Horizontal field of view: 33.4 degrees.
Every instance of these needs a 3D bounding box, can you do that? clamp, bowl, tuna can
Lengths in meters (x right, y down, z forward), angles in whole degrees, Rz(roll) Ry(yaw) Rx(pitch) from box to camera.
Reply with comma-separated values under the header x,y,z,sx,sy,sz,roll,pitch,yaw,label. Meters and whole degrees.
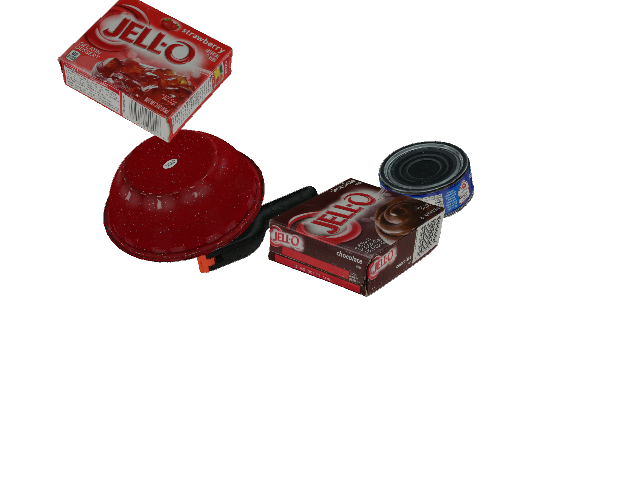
x,y,z,sx,sy,sz,roll,pitch,yaw,label
-0.079,-0.021,1.213,0.120,0.039,0.171,-2,36,25,clamp
-0.137,-0.056,1.021,0.162,0.162,0.055,0,-42,13,bowl
0.097,-0.056,0.986,0.086,0.034,0.086,-9,37,7,tuna can

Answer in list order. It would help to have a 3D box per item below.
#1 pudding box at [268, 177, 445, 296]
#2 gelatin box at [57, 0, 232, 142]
x,y,z,sx,sy,sz,roll,pitch,yaw,label
0.028,-0.005,0.807,0.090,0.039,0.113,21,29,29,pudding box
-0.114,-0.115,0.702,0.089,0.073,0.030,30,-30,13,gelatin box
